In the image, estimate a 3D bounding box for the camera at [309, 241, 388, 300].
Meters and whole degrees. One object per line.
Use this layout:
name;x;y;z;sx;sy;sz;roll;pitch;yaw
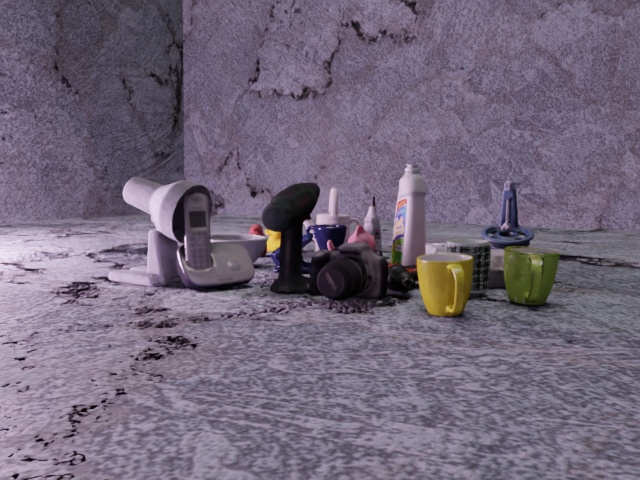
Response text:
camera;0.037;0.055;1.031;0.142;0.101;0.137;4;6;28

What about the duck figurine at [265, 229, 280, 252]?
duck figurine;-0.122;-0.009;1.744;0.104;0.086;0.077;1;6;-2

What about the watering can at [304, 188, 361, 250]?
watering can;0.030;-0.056;1.686;0.173;0.194;0.100;-2;6;-23

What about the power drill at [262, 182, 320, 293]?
power drill;-0.048;-0.008;1.114;0.075;0.208;0.230;2;6;16

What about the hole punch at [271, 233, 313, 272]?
hole punch;-0.063;0.028;1.342;0.101;0.091;0.108;1;6;1

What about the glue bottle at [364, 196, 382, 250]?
glue bottle;0.149;-0.039;1.640;0.037;0.173;0.078;4;6;28

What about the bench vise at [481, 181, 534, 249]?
bench vise;0.449;-0.034;1.401;0.121;0.220;0.207;1;6;3

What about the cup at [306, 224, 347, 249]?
cup;0.014;0.006;1.567;0.117;0.095;0.092;3;6;22

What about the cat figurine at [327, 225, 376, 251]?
cat figurine;0.071;0.024;1.268;0.128;0.118;0.067;-1;6;-21

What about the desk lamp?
desk lamp;-0.321;-0.018;1.146;0.202;0.213;0.118;4;6;26

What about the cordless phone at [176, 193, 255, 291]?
cordless phone;-0.204;0.001;1.116;0.148;0.185;0.093;-3;7;-37

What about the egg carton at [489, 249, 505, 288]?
egg carton;0.363;0.059;1.209;0.107;0.069;0.150;1;6;-1

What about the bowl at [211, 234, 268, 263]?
bowl;-0.210;0.028;1.404;0.167;0.075;0.167;1;6;0

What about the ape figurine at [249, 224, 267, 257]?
ape figurine;-0.179;0.001;1.600;0.077;0.092;0.076;6;8;43
